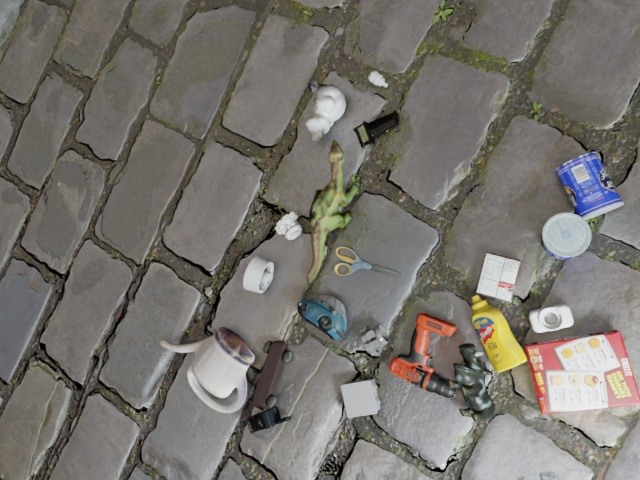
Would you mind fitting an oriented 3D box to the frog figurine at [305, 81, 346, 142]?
[{"bbox_3d":[0.018,-0.371,1.509,0.123,0.134,0.163,1,63,-6],"label":"frog figurine"}]

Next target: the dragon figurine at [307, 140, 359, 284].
[{"bbox_3d":[0.004,-0.072,1.428,0.122,0.241,0.411,15,87,17],"label":"dragon figurine"}]

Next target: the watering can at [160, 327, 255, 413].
[{"bbox_3d":[-0.338,0.359,1.574,0.351,0.103,0.223,40,98,21],"label":"watering can"}]
